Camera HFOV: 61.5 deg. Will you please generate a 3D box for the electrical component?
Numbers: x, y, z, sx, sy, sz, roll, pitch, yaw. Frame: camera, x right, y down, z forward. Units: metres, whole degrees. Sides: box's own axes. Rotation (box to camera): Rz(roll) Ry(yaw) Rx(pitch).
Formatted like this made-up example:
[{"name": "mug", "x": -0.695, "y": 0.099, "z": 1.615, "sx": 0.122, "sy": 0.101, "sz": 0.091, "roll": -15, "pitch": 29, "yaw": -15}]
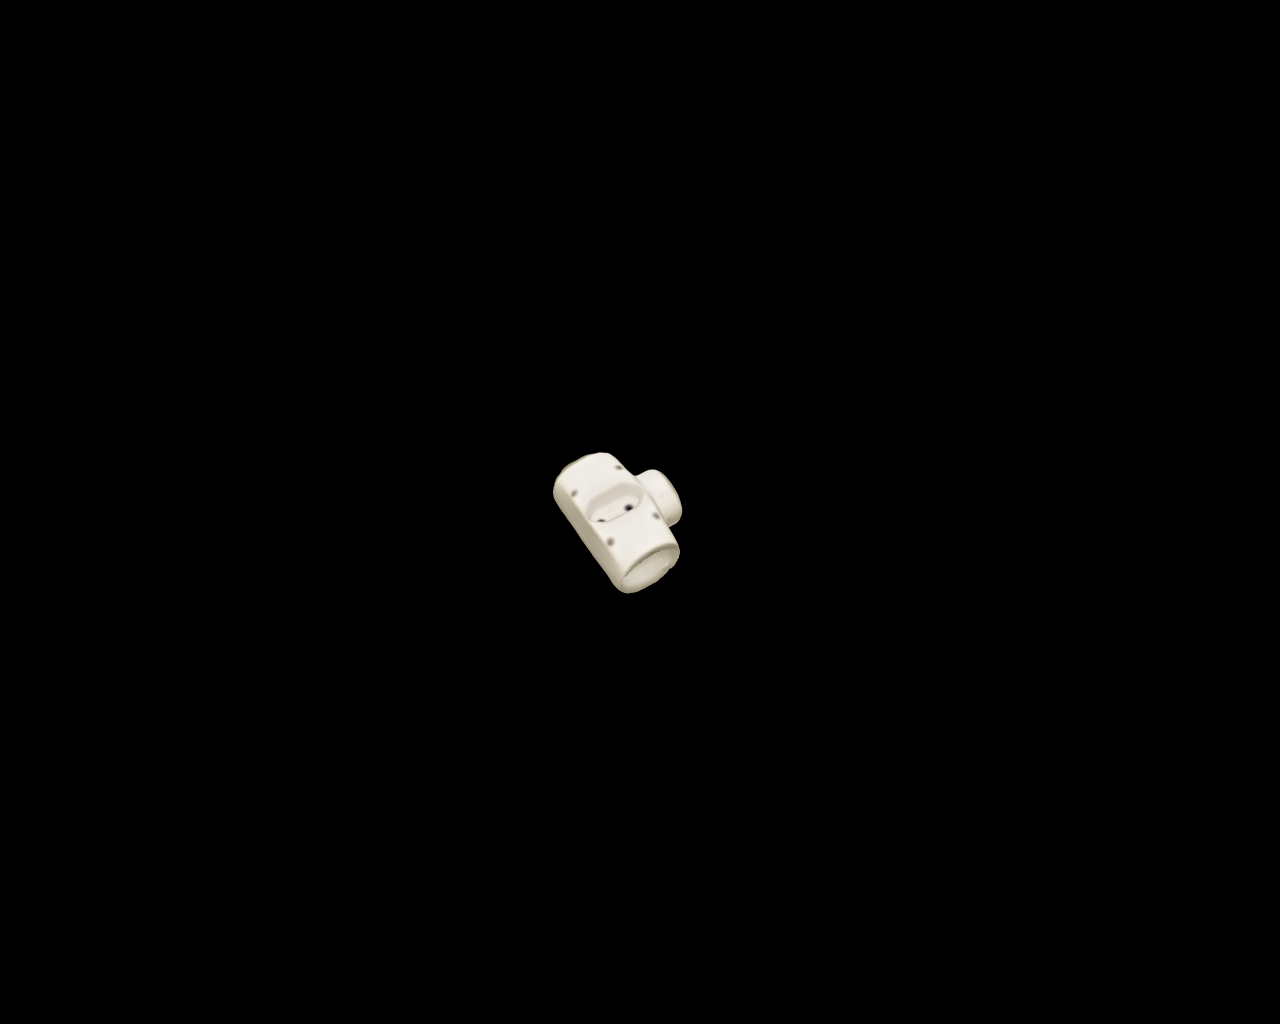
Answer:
[{"name": "electrical component", "x": 0.001, "y": -0.003, "z": 0.650, "sx": 0.079, "sy": 0.077, "sz": 0.043, "roll": -28, "pitch": -28, "yaw": -16}]
